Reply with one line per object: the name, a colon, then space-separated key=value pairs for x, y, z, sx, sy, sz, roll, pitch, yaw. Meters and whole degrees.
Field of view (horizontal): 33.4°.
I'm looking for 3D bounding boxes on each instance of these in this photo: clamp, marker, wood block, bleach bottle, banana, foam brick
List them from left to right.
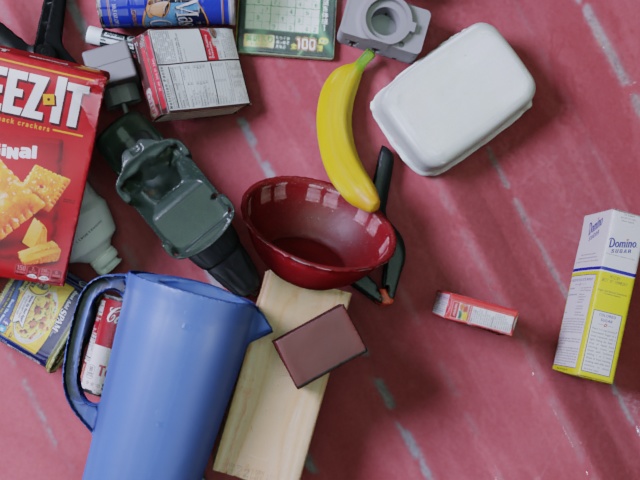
bleach bottle: x=-0.304 y=-0.058 z=1.095 sx=0.102 sy=0.068 sz=0.250 roll=-42 pitch=104 yaw=-9
clamp: x=-0.297 y=-0.185 z=1.079 sx=0.164 sy=0.036 sz=0.210 roll=-12 pitch=78 yaw=-47
marker: x=-0.191 y=-0.208 z=1.149 sx=0.121 sy=0.020 sz=0.020 roll=13 pitch=86 yaw=-3
wood block: x=-0.041 y=0.143 z=1.102 sx=0.090 sy=0.091 sz=0.206 roll=16 pitch=85 yaw=-4
foam brick: x=-0.002 y=0.103 z=1.035 sx=0.078 sy=0.053 sz=0.051 roll=-28 pitch=90 yaw=-7
banana: x=0.027 y=-0.111 z=1.123 sx=0.037 sy=0.070 sz=0.198 roll=21 pitch=56 yaw=-40
clamp: x=0.033 y=-0.010 z=1.143 sx=0.120 sy=0.039 sz=0.171 roll=-11 pitch=81 yaw=2

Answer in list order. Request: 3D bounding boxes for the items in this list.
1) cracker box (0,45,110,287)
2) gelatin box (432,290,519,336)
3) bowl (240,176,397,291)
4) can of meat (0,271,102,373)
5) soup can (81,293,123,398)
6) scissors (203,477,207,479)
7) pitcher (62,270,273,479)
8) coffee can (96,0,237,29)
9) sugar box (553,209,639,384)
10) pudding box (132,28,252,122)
cracker box: x=-0.303 y=-0.074 z=1.020 sx=0.164 sy=0.072 sz=0.214 roll=12 pitch=101 yaw=-14
gelatin box: x=0.161 y=0.077 z=1.120 sx=0.073 sy=0.089 sz=0.030 roll=16 pitch=88 yaw=-3
bowl: x=-0.007 y=0.001 z=1.070 sx=0.162 sy=0.162 sz=0.055 roll=17 pitch=123 yaw=-3
can of meat: x=-0.287 y=0.074 z=1.107 sx=0.084 sy=0.057 sz=0.102 roll=30 pitch=85 yaw=0
soup can: x=-0.205 y=0.112 z=1.104 sx=0.068 sy=0.068 sz=0.102 roll=15 pitch=86 yaw=-3
scissors: x=-0.148 y=0.263 z=1.125 sx=0.096 sy=0.016 sz=0.202 roll=-34 pitch=89 yaw=-3
pitcher: x=-0.161 y=0.153 z=1.030 sx=0.144 sy=0.149 sz=0.243 roll=16 pitch=90 yaw=-47
coffee can: x=-0.159 y=-0.274 z=1.113 sx=0.140 sy=0.103 sz=0.103 roll=-3 pitch=87 yaw=-4
sugar box: x=0.295 y=0.059 z=1.128 sx=0.048 sy=0.093 sz=0.176 roll=16 pitch=86 yaw=-4
pudding box: x=-0.133 y=-0.174 z=1.113 sx=0.113 sy=0.039 sz=0.090 roll=-12 pitch=88 yaw=-40
